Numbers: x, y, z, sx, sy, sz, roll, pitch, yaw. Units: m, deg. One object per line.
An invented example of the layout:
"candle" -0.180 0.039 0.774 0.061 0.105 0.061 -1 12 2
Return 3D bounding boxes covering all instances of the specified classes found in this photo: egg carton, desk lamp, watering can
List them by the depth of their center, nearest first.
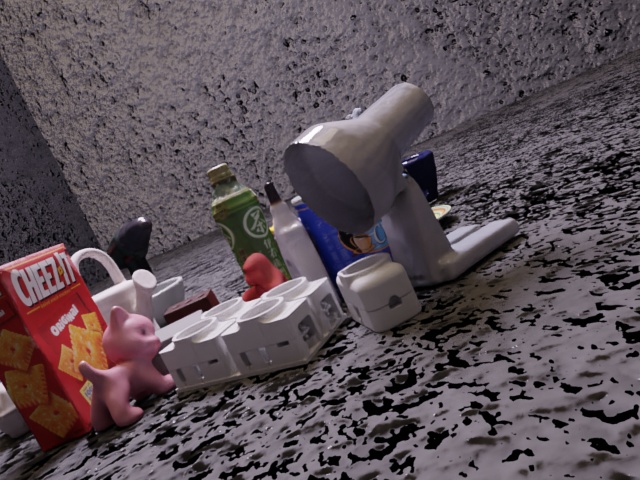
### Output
"desk lamp" 0.087 -0.055 0.633 0.204 0.213 0.117 -29 10 -29
"egg carton" -0.396 0.216 0.822 0.151 0.069 0.107 -31 10 -35
"watering can" -0.329 0.099 0.920 0.173 0.194 0.101 -24 9 5

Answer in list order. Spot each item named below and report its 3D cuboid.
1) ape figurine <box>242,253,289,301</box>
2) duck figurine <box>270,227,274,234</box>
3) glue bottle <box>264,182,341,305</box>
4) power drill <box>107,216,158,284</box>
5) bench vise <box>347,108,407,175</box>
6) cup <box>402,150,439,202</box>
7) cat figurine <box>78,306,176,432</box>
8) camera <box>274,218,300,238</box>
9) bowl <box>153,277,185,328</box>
"ape figurine" -0.076 0.062 0.787 0.076 0.092 0.077 -30 10 -31
"duck figurine" -0.072 -0.025 1.328 0.105 0.086 0.077 -27 9 -17
"glue bottle" -0.029 0.008 0.712 0.037 0.173 0.078 -27 9 -15
"power drill" -0.374 0.063 1.222 0.076 0.208 0.228 -32 11 -40
"bench vise" 0.055 -0.102 0.989 0.207 0.220 0.121 -27 9 -13
"cup" 0.183 -0.110 1.107 0.118 0.095 0.091 -30 10 -34
"cat figurine" -0.228 0.137 0.665 0.067 0.118 0.128 -21 10 24
"camera" 0.008 0.003 0.883 0.137 0.101 0.142 -29 10 -26
"bowl" -0.318 0.137 1.065 0.167 0.075 0.167 -24 9 4
